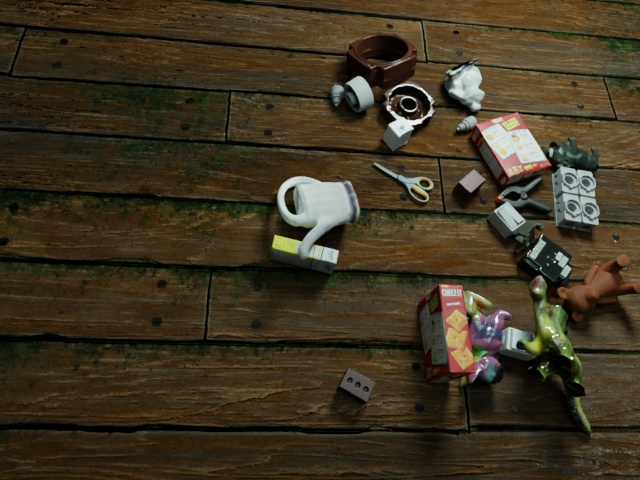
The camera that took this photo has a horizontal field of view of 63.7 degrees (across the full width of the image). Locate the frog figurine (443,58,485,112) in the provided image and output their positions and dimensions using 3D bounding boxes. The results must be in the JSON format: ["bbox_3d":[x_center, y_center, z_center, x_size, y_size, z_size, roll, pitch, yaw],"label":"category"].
[{"bbox_3d":[0.493,-0.510,1.731,0.139,0.122,0.157,-39,111,-30],"label":"frog figurine"}]

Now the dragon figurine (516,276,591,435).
[{"bbox_3d":[0.624,0.272,1.330,0.405,0.121,0.248,58,44,-18],"label":"dragon figurine"}]

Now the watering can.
[{"bbox_3d":[0.004,-0.071,1.402,0.225,0.101,0.356,-6,41,-12],"label":"watering can"}]
